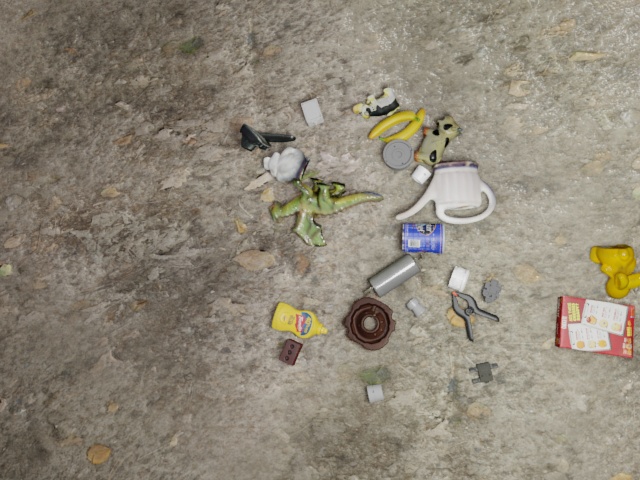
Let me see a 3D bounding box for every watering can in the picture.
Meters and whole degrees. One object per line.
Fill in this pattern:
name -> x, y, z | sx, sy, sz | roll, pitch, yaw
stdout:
watering can -> 0.429, -0.165, 1.771 | 0.348, 0.103, 0.227 | -1, 79, 0

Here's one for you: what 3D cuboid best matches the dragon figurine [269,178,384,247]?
dragon figurine -> 0.006, -0.093, 1.854 | 0.411, 0.123, 0.241 | 14, 99, 14

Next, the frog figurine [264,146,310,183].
frog figurine -> -0.131, -0.280, 1.889 | 0.159, 0.124, 0.136 | 21, 103, 1
